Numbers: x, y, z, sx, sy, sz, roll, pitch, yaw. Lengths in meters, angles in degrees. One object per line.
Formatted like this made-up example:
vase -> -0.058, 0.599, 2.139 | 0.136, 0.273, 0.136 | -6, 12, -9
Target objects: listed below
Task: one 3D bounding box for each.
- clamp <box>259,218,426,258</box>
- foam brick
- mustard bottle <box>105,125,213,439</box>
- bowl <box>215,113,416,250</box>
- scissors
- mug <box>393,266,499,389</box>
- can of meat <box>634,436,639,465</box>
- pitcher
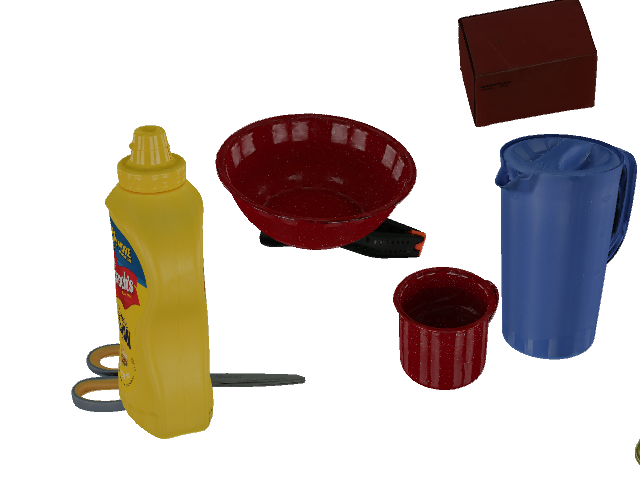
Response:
clamp -> 0.018, -0.012, 1.209 | 0.210, 0.036, 0.164 | 14, 21, -6
foam brick -> 0.130, -0.113, 0.676 | 0.078, 0.051, 0.053 | -9, -34, 3
mustard bottle -> -0.102, 0.021, 0.669 | 0.058, 0.192, 0.096 | -8, 26, -20
bowl -> -0.005, -0.041, 0.869 | 0.162, 0.055, 0.162 | 2, 36, -2
scissors -> -0.123, 0.115, 0.959 | 0.201, 0.016, 0.096 | -8, 31, -18
mug -> 0.123, 0.079, 1.001 | 0.117, 0.081, 0.093 | -31, 44, -31
can of meat -> 0.246, 0.094, 0.683 | 0.057, 0.084, 0.101 | 19, 37, 24
pitcher -> 0.276, 0.006, 1.219 | 0.149, 0.243, 0.144 | 6, 26, 15
